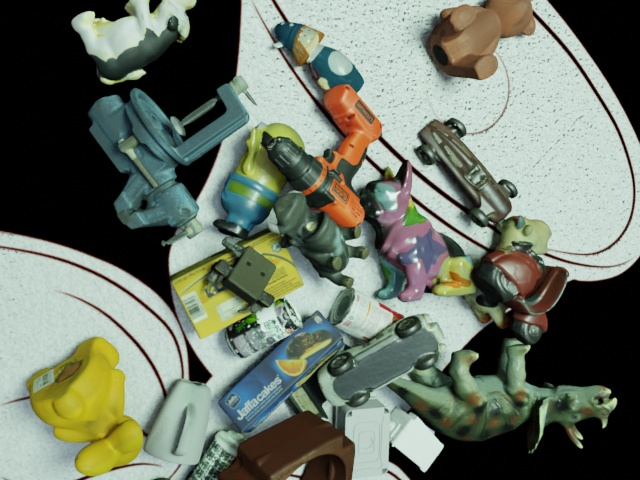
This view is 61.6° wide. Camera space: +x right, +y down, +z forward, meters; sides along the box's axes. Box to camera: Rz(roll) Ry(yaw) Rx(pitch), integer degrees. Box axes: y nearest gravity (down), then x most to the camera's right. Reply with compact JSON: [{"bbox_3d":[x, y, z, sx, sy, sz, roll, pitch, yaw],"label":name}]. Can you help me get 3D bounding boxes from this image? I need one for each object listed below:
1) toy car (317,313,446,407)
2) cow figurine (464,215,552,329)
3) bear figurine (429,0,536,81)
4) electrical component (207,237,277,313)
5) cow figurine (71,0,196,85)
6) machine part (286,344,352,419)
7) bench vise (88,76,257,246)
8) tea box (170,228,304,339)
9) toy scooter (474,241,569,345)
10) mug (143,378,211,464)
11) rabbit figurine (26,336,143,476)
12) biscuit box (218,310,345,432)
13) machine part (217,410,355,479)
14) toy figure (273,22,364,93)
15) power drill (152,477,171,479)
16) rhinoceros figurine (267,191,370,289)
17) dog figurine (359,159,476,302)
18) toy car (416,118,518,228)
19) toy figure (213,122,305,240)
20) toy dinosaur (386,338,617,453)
[{"bbox_3d":[0.093,0.180,0.805,0.202,0.056,0.073,-29,100,1],"label":"toy car"},{"bbox_3d":[0.320,0.040,0.917,0.195,0.086,0.127,-46,111,-9],"label":"cow figurine"},{"bbox_3d":[0.278,-0.341,0.858,0.196,0.132,0.120,-31,106,-7],"label":"bear figurine"},{"bbox_3d":[-0.106,0.054,0.736,0.102,0.045,0.078,33,55,-18],"label":"electrical component"},{"bbox_3d":[-0.236,-0.280,0.733,0.167,0.068,0.098,-25,106,-11],"label":"cow figurine"},{"bbox_3d":[0.010,0.229,0.856,0.139,0.039,0.084,-38,95,-10],"label":"machine part"},{"bbox_3d":[-0.186,-0.124,0.722,0.241,0.129,0.223,-34,86,5],"label":"bench vise"},{"bbox_3d":[-0.122,0.059,0.788,0.170,0.068,0.098,-25,100,-15],"label":"tea box"},{"bbox_3d":[0.326,0.065,0.838,0.135,0.075,0.183,-44,116,-9],"label":"toy scooter"},{"bbox_3d":[-0.195,0.254,0.763,0.081,0.109,0.107,17,75,-12],"label":"mug"},{"bbox_3d":[-0.289,0.238,0.720,0.122,0.163,0.173,-35,120,-25],"label":"rabbit figurine"},{"bbox_3d":[-0.055,0.198,0.809,0.203,0.059,0.063,-42,71,-11],"label":"biscuit box"},{"bbox_3d":[-0.049,0.363,0.772,0.201,0.087,0.200,-12,115,-40],"label":"machine part"},{"bbox_3d":[-0.001,-0.277,0.813,0.154,0.058,0.064,39,38,-15],"label":"toy figure"},{"bbox_3d":[-0.248,0.478,0.769,0.207,0.086,0.231,-20,97,-11],"label":"power drill"},{"bbox_3d":[-0.002,-0.002,0.754,0.073,0.112,0.190,-59,147,-13],"label":"rhinoceros figurine"},{"bbox_3d":[0.152,-0.015,0.849,0.191,0.108,0.219,-6,92,-16],"label":"dog figurine"},{"bbox_3d":[0.245,-0.114,0.888,0.089,0.053,0.202,-40,95,-8],"label":"toy car"},{"bbox_3d":[-0.088,-0.086,0.784,0.089,0.082,0.180,24,84,-18],"label":"toy figure"},{"bbox_3d":[0.263,0.267,0.890,0.405,0.131,0.192,-4,84,-8],"label":"toy dinosaur"}]
